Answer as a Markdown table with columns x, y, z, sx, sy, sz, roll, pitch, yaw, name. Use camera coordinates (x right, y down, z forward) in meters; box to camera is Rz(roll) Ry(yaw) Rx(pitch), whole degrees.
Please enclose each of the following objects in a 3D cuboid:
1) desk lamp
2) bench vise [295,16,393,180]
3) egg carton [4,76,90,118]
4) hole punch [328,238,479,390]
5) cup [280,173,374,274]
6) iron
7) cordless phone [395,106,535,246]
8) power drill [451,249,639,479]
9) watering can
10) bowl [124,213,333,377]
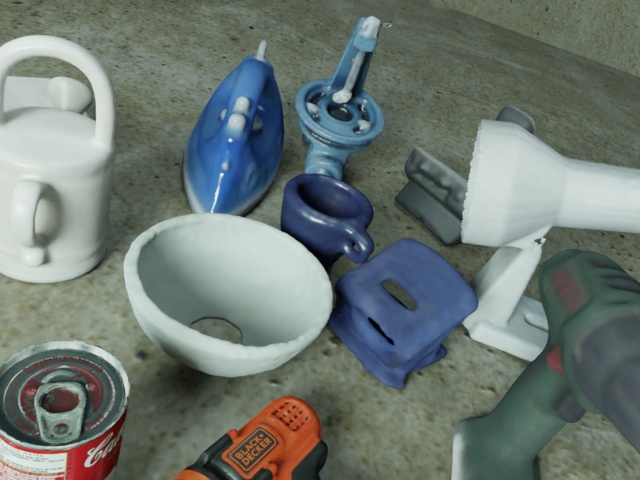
| x | y | z | sx | sy | sz | roll | pitch | yaw | name |
| --- | --- | --- | --- | --- | --- | --- | --- | --- | --- |
| 0.215 | 0.003 | 0.575 | 0.203 | 0.213 | 0.118 | 22 | 33 | 2 | desk lamp |
| 0.023 | -0.204 | 0.761 | 0.122 | 0.220 | 0.207 | 5 | 36 | -22 | bench vise |
| -0.318 | -0.123 | 0.597 | 0.151 | 0.069 | 0.107 | -9 | 43 | -37 | egg carton |
| 0.074 | 0.063 | 0.524 | 0.101 | 0.091 | 0.108 | -13 | 46 | -40 | hole punch |
| 0.005 | 0.002 | 0.571 | 0.092 | 0.095 | 0.117 | -9 | 43 | -37 | cup |
| -0.093 | -0.135 | 0.671 | 0.119 | 0.141 | 0.258 | 15 | 34 | -9 | iron |
| 0.189 | -0.099 | 0.733 | 0.094 | 0.185 | 0.147 | -17 | 48 | -43 | cordless phone |
| 0.167 | 0.114 | 0.394 | 0.075 | 0.208 | 0.230 | 21 | 33 | 2 | power drill |
| -0.221 | -0.074 | 0.465 | 0.101 | 0.194 | 0.172 | -6 | 42 | -35 | watering can |
| -0.077 | 0.053 | 0.470 | 0.167 | 0.075 | 0.167 | 14 | 34 | -10 | bowl |
